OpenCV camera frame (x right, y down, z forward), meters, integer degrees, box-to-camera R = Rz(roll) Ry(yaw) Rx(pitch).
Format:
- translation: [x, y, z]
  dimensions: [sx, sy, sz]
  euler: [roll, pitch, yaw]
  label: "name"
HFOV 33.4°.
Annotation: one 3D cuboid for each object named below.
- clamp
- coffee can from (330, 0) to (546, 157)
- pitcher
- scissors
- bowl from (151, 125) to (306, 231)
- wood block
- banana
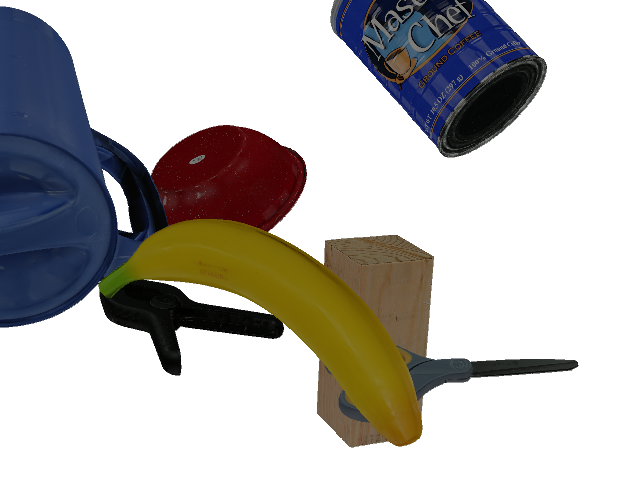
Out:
- translation: [-0.166, 0.081, 1.123]
  dimensions: [0.210, 0.036, 0.164]
  euler: [18, 20, 28]
  label: "clamp"
- translation: [0.089, -0.149, 0.820]
  dimensions: [0.102, 0.140, 0.103]
  euler: [-32, -22, -15]
  label: "coffee can"
- translation: [-0.202, -0.061, 0.711]
  dimensions: [0.145, 0.149, 0.243]
  euler: [-26, 36, 2]
  label: "pitcher"
- translation: [0.099, 0.113, 0.836]
  dimensions: [0.202, 0.016, 0.096]
  euler: [6, 35, 10]
  label: "scissors"
- translation: [-0.096, -0.052, 0.939]
  dimensions: [0.162, 0.055, 0.162]
  euler: [-19, 36, 14]
  label: "bowl"
- translation: [0.058, 0.107, 1.158]
  dimensions: [0.090, 0.206, 0.091]
  euler: [-5, 18, -23]
  label: "wood block"
- translation: [-0.024, 0.035, 0.563]
  dimensions: [0.198, 0.070, 0.037]
  euler: [24, 9, 22]
  label: "banana"
